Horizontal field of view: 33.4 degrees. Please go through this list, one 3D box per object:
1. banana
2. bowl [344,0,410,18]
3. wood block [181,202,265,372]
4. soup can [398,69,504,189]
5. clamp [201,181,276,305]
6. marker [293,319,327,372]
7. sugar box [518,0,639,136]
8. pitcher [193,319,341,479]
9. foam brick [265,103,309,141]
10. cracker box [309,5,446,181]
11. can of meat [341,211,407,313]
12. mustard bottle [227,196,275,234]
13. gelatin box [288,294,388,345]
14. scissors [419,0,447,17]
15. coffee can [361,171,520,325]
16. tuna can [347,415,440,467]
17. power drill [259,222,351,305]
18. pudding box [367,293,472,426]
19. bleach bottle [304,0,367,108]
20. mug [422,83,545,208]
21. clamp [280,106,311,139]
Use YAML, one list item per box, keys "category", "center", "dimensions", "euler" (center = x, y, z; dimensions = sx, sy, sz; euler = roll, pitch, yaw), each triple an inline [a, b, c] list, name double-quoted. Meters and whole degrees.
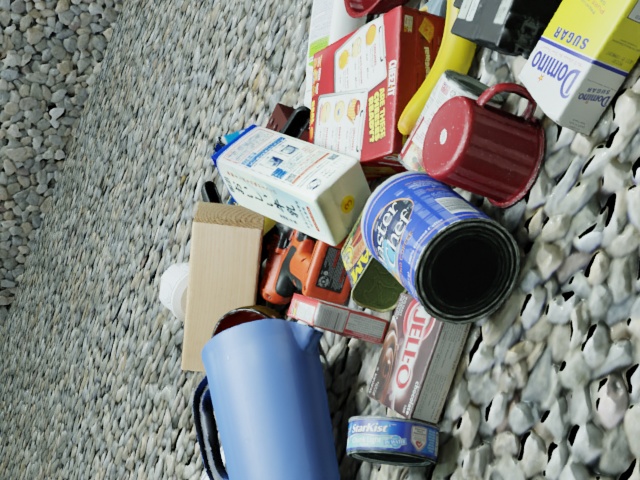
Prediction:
- category: "banana"
  center: [0.131, -0.198, 1.126]
  dimensions: [0.037, 0.069, 0.198]
  euler: [-1, 74, 67]
- category: "bowl"
  center: [0.092, -0.344, 1.326]
  dimensions: [0.162, 0.055, 0.162]
  euler: [-46, 35, 47]
- category: "wood block"
  center: [-0.127, 0.064, 1.406]
  dimensions: [0.090, 0.091, 0.206]
  euler: [-92, 8, -71]
- category: "soup can"
  center: [0.131, -0.111, 1.072]
  dimensions: [0.102, 0.068, 0.068]
  euler: [-63, 26, 21]
- category: "clamp"
  center: [-0.120, 0.027, 1.493]
  dimensions: [0.165, 0.036, 0.210]
  euler: [32, 120, 32]
- category: "marker"
  center: [-0.014, 0.120, 1.297]
  dimensions: [0.020, 0.020, 0.121]
  euler: [-63, 26, 22]
- category: "sugar box"
  center: [0.242, -0.187, 0.909]
  dimensions: [0.176, 0.048, 0.093]
  euler: [-60, 27, 25]
- category: "pitcher"
  center: [-0.053, 0.220, 1.143]
  dimensions: [0.149, 0.145, 0.243]
  euler: [104, 157, -58]
- category: "foam brick"
  center: [-0.040, -0.149, 1.491]
  dimensions: [0.053, 0.051, 0.078]
  euler: [-64, 25, 20]
- category: "cracker box"
  center: [0.062, -0.157, 1.232]
  dimensions: [0.214, 0.072, 0.164]
  euler: [-11, 74, 63]
- category: "can of meat"
  center: [0.068, 0.012, 1.146]
  dimensions: [0.102, 0.057, 0.084]
  euler: [-61, 24, 25]
- category: "mustard bottle"
  center: [-0.104, -0.024, 1.534]
  dimensions: [0.192, 0.058, 0.096]
  euler: [-58, 46, 28]
- category: "gelatin box"
  center: [0.020, 0.086, 1.158]
  dimensions: [0.073, 0.089, 0.030]
  euler: [13, 86, 67]
- category: "scissors"
  center: [0.147, -0.275, 1.210]
  dimensions: [0.202, 0.016, 0.096]
  euler: [-54, 32, 38]
- category: "coffee can"
  center: [0.109, 0.004, 1.000]
  dimensions: [0.103, 0.102, 0.140]
  euler: [-67, 24, 13]
- category: "tuna can"
  center: [0.068, 0.188, 0.991]
  dimensions: [0.086, 0.086, 0.034]
  euler: [-27, 52, 59]
- category: "power drill"
  center: [-0.009, 0.002, 1.320]
  dimensions: [0.188, 0.057, 0.184]
  euler: [-162, 87, -69]
- category: "pudding box"
  center: [0.096, 0.114, 1.035]
  dimensions: [0.090, 0.039, 0.113]
  euler: [18, 91, 66]
- category: "bleach bottle"
  center: [0.018, -0.266, 1.431]
  dimensions: [0.103, 0.068, 0.251]
  euler: [-9, 69, 65]
- category: "mug"
  center: [0.155, -0.094, 0.992]
  dimensions: [0.117, 0.081, 0.093]
  euler: [-59, 27, 29]
- category: "clamp"
  center: [-0.056, -0.111, 1.404]
  dimensions: [0.172, 0.039, 0.120]
  euler: [2, 71, 63]
